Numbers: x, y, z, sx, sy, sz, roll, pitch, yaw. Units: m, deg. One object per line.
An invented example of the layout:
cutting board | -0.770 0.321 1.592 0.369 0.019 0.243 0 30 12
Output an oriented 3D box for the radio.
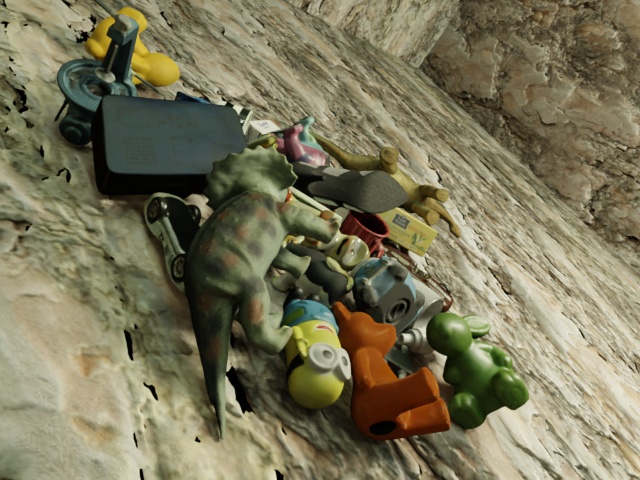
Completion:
radio | -0.225 -0.143 0.825 0.229 0.073 0.131 -4 72 -37

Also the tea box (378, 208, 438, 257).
tea box | 0.157 -0.037 1.167 0.169 0.068 0.098 27 6 -14

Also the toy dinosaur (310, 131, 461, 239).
toy dinosaur | 0.139 -0.143 1.254 0.471 0.105 0.198 36 -4 -8

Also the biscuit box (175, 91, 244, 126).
biscuit box | -0.223 -0.233 1.034 0.059 0.062 0.203 12 15 -39

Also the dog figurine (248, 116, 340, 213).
dog figurine | -0.037 -0.128 1.106 0.219 0.192 0.108 67 21 -13

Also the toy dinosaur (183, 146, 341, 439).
toy dinosaur | -0.103 0.022 0.688 0.192 0.131 0.405 32 45 -8

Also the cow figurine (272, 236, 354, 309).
cow figurine | -0.026 0.043 0.843 0.167 0.098 0.068 44 35 17

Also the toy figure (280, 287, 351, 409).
toy figure | -0.012 0.143 0.722 0.082 0.089 0.180 4 28 -18

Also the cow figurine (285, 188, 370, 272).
cow figurine | -0.002 -0.003 0.939 0.195 0.085 0.127 28 -18 20

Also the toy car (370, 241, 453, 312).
toy car | 0.185 0.068 1.083 0.202 0.053 0.089 42 31 12

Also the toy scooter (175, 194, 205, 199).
toy scooter | -0.210 -0.132 0.943 0.184 0.075 0.135 -7 49 -46

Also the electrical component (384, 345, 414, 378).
electrical component | 0.116 0.190 0.847 0.063 0.021 0.094 33 28 -3

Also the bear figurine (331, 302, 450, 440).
bear figurine | 0.088 0.170 0.744 0.196 0.132 0.120 -96 165 -50

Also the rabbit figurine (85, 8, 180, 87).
rabbit figurine | -0.373 -0.374 1.093 0.173 0.122 0.162 33 32 -4

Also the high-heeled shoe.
high-heeled shoe | 0.041 -0.100 1.039 0.248 0.086 0.145 12 -2 -34

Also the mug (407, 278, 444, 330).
mug | 0.165 0.103 0.977 0.109 0.080 0.107 -11 44 -47

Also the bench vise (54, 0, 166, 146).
bench vise | -0.335 -0.268 0.863 0.129 0.240 0.224 35 43 -9

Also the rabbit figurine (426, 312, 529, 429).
rabbit figurine | 0.238 0.178 0.854 0.170 0.121 0.159 54 27 -6

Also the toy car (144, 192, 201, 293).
toy car | -0.192 0.006 0.765 0.073 0.056 0.202 12 36 -48

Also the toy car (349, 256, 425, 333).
toy car | 0.093 0.083 0.871 0.103 0.109 0.161 40 -12 45
